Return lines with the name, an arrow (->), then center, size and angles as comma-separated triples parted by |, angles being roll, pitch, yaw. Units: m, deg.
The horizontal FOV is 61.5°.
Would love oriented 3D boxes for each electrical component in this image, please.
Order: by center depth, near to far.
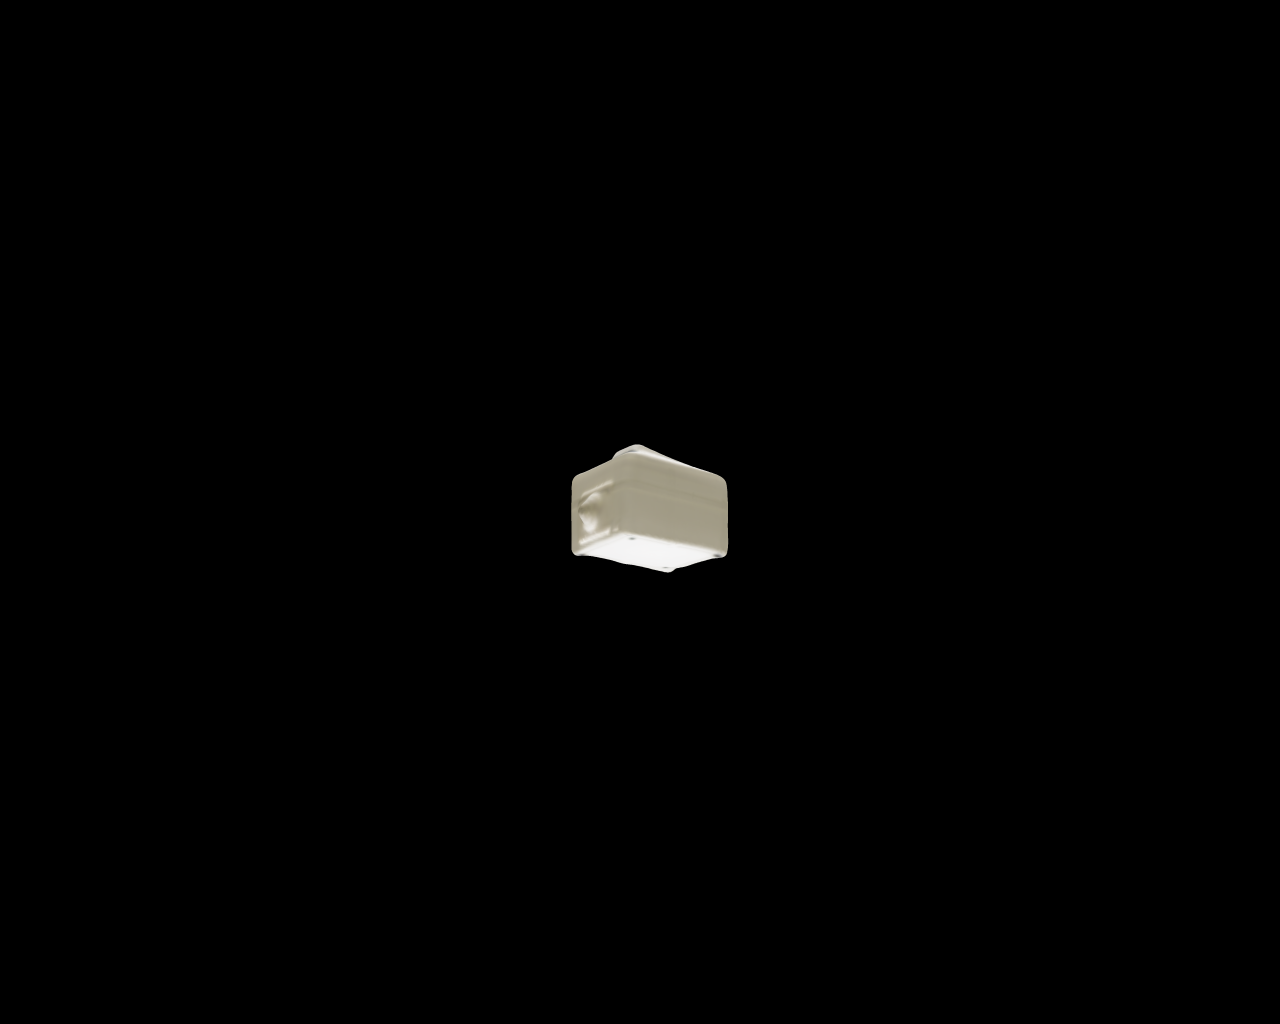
electrical component -> 0.001, -0.003, 0.650 | 0.096, 0.061, 0.061 | 13, -22, -36
